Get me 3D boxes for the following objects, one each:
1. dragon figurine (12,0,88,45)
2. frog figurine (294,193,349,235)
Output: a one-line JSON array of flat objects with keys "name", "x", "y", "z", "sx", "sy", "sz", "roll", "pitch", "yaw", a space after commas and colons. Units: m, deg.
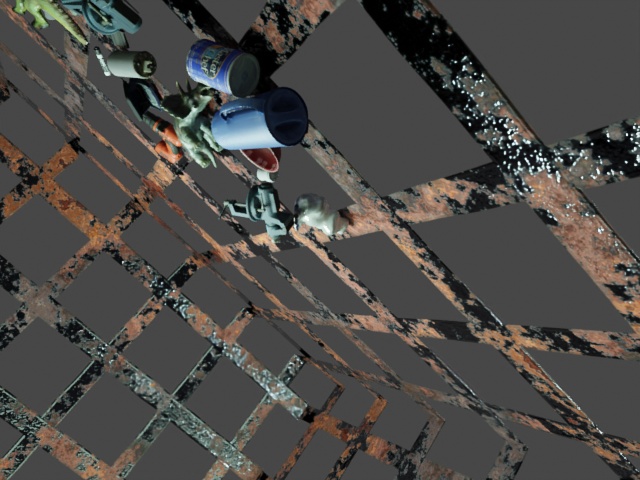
[{"name": "dragon figurine", "x": -0.832, "y": -0.757, "z": 1.489, "sx": 0.412, "sy": 0.124, "sz": 0.237, "roll": 34, "pitch": -31, "yaw": 11}, {"name": "frog figurine", "x": 0.005, "y": -0.076, "z": 1.504, "sx": 0.159, "sy": 0.126, "sz": 0.134, "roll": 1, "pitch": -37, "yaw": -2}]
